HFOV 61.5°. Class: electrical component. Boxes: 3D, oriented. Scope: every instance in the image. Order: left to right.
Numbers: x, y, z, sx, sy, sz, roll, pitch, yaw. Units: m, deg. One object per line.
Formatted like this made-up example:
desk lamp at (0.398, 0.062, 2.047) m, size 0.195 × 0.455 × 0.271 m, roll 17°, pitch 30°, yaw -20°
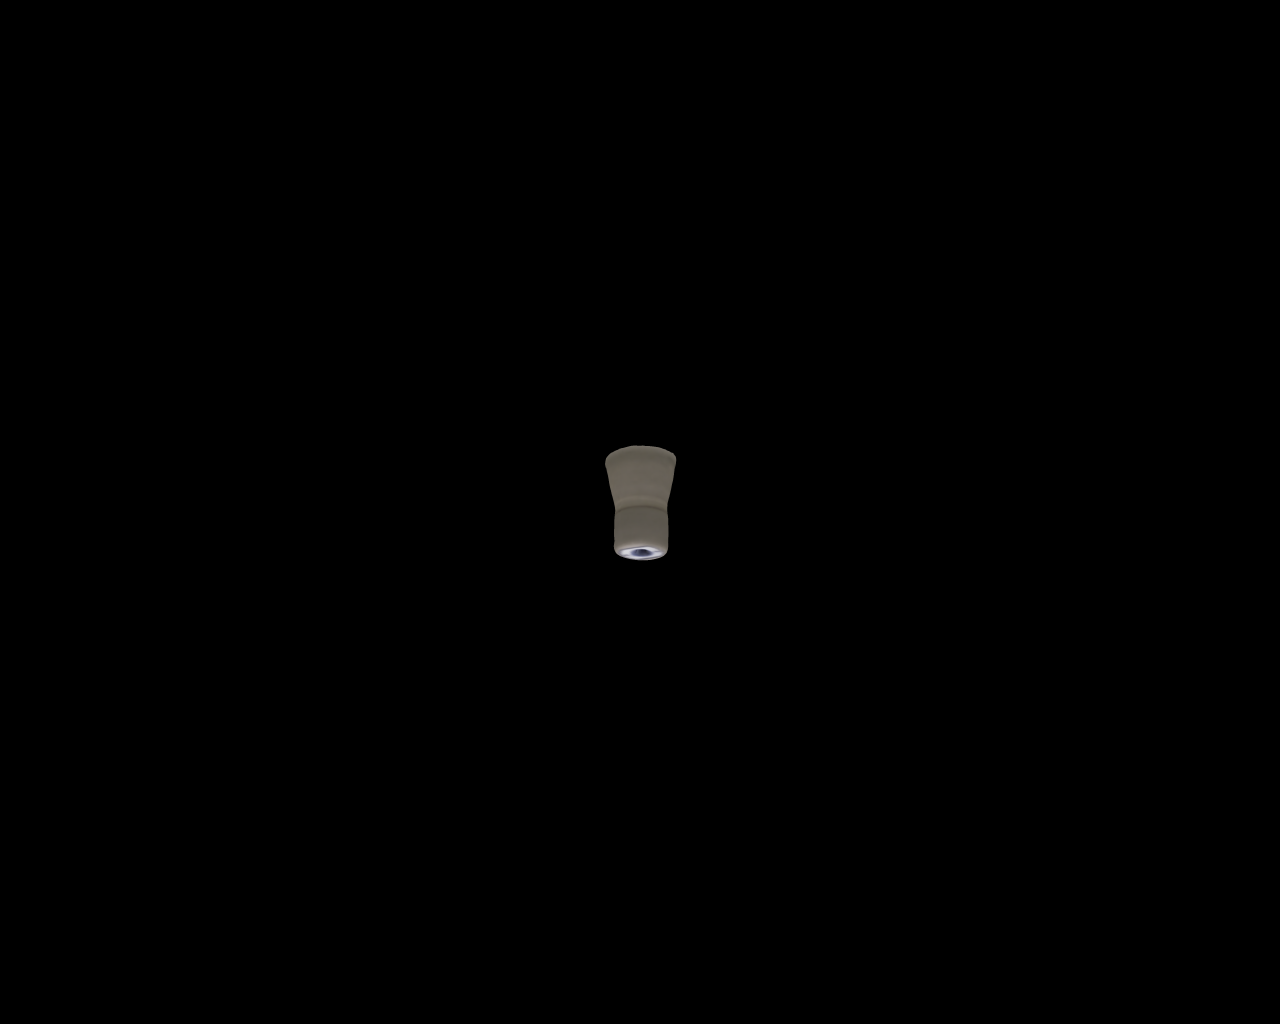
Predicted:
electrical component at (0.001, -0.003, 0.650) m, size 0.044 × 0.065 × 0.044 m, roll 0°, pitch -21°, yaw 0°
